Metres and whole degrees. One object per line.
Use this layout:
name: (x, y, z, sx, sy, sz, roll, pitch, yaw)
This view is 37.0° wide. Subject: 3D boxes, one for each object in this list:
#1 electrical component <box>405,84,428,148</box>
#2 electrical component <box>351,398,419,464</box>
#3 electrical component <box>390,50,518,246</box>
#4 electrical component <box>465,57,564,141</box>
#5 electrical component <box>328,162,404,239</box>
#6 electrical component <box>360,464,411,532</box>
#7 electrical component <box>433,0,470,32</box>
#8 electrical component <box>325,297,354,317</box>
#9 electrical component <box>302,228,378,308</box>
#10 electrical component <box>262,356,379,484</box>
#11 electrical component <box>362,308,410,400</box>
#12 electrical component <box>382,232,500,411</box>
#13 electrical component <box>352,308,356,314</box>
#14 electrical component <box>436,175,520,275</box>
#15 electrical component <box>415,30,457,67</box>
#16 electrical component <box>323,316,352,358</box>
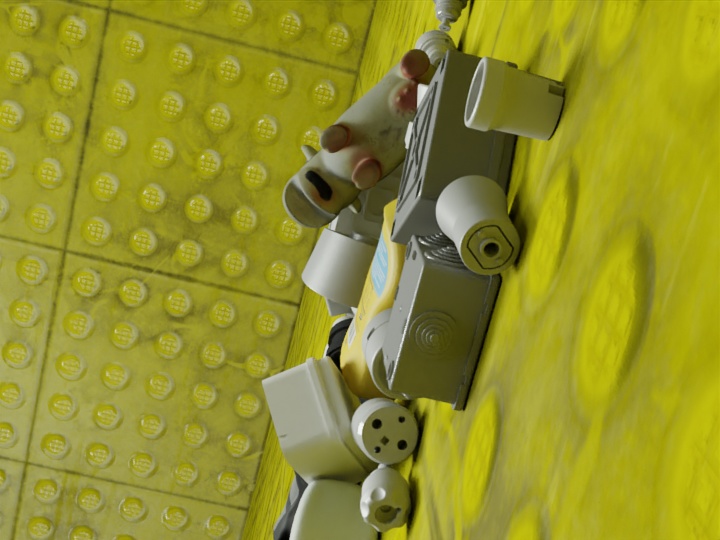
electrical component: (0.065, -0.126, 0.911, 0.045, 0.045, 0.055, -105, 29, -79)
electrical component: (0.018, 0.118, 0.792, 0.055, 0.045, 0.045, 157, 126, -83)
electrical component: (0.064, -0.076, 0.731, 0.108, 0.056, 0.108, 121, 161, -73)
electrical component: (0.086, -0.094, 0.600, 0.040, 0.046, 0.040, -167, 90, -85)
electrical component: (0.016, -0.071, 1.107, 0.057, 0.078, 0.113, -106, 30, -74)
electrical component: (0.018, 0.155, 0.757, 0.061, 0.035, 0.035, -86, 11, -70)
electrical component: (0.089, -0.267, 1.036, 0.040, 0.040, 0.078, 124, 159, -75)
electrical component: (0.000, 0.034, 1.122, 0.047, 0.066, 0.076, -98, -7, -75)
electrical component: (0.000, 0.000, 1.001, 0.099, 0.099, 0.064, -136, 66, -84)
electrical component: (-0.029, 0.128, 0.878, 0.113, 0.057, 0.078, 62, -173, -58)
electrical component: (0.031, 0.060, 0.764, 0.047, 0.055, 0.055, -103, 27, -70)
electrical component: (0.048, 0.030, 0.682, 0.099, 0.048, 0.099, -98, 22, -76)
electrical component: (0.016, 0.038, 1.037, 0.065, 0.044, 0.044, -116, 39, -74)
electrical component: (0.071, -0.024, 0.627, 0.065, 0.044, 0.044, -101, 24, -66)
electrical component: (0.074, -0.205, 1.033, 0.078, 0.040, 0.040, -90, 15, -68)
electrical component: (-0.009, 0.098, 1.080, 0.059, 0.054, 0.095, -111, 35, -80)
